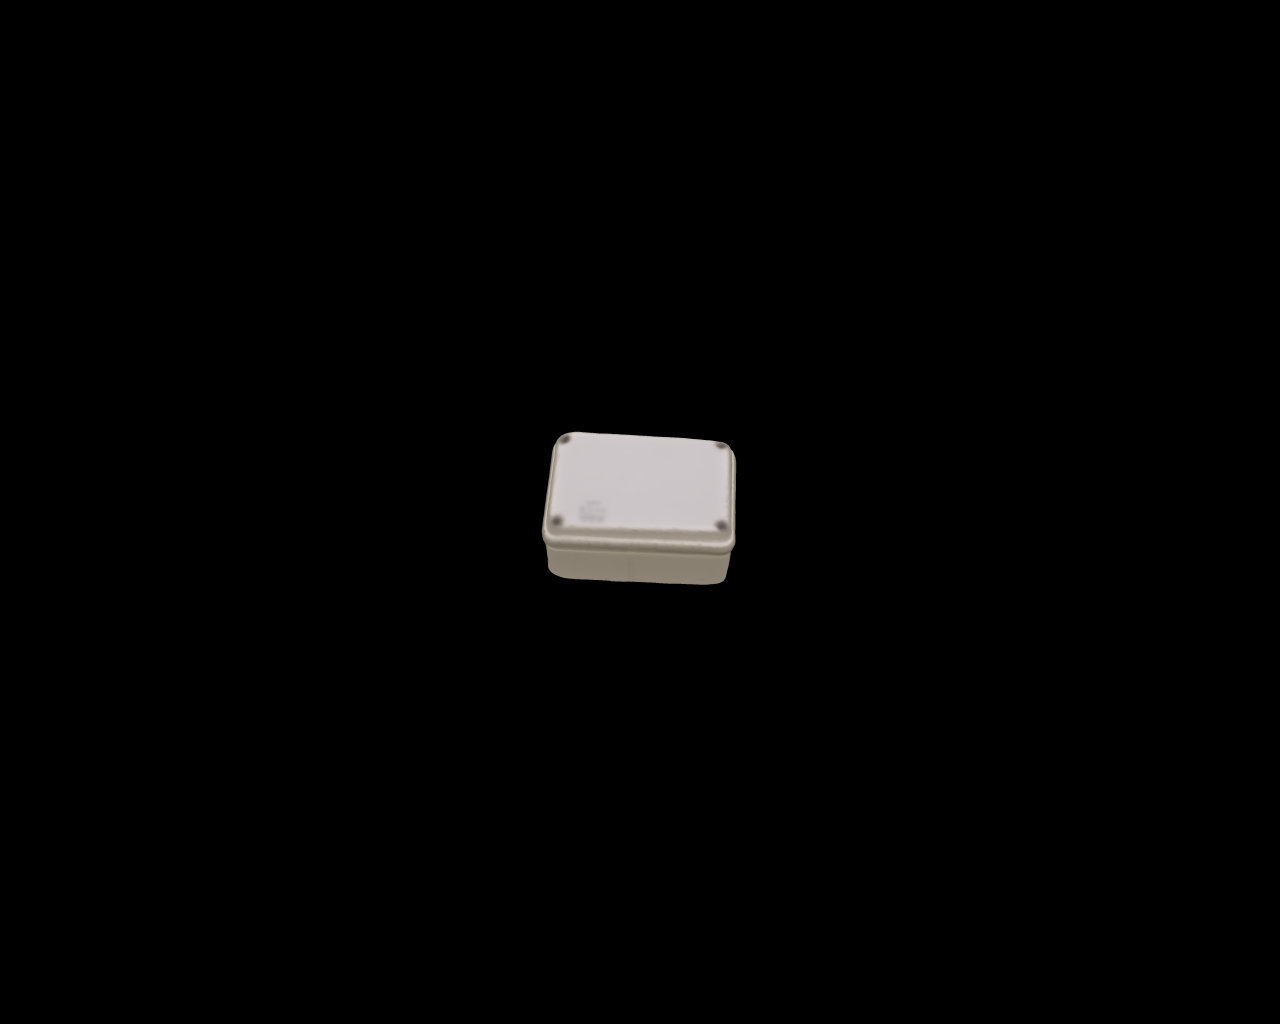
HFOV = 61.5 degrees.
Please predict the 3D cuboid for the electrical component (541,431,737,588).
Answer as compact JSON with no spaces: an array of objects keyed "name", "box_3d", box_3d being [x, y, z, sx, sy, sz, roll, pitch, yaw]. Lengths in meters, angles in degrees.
[{"name":"electrical component","box_3d":[0.001,-0.003,0.650,0.113,0.078,0.057,3,-34,2]}]
